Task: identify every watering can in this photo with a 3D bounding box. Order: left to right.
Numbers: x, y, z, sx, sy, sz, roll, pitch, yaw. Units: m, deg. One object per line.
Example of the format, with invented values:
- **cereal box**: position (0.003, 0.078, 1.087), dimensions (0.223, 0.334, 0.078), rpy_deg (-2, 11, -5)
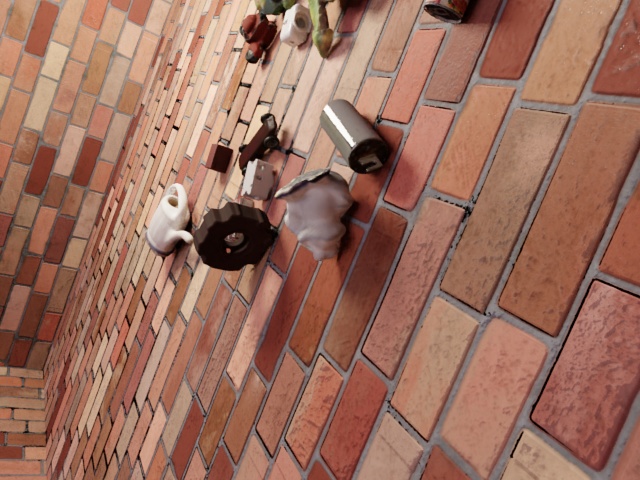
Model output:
- **watering can**: position (-0.478, -0.037, 1.654), dimensions (0.103, 0.221, 0.355), rpy_deg (17, 29, -32)

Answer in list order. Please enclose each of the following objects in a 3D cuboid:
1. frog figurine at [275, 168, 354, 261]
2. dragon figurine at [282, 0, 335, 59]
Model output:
- **frog figurine**: position (0.003, -0.049, 0.964), dimensions (0.137, 0.158, 0.124), rpy_deg (-28, 16, -3)
- **dragon figurine**: position (0.033, -0.626, 1.169), dimensions (0.122, 0.405, 0.246), rpy_deg (3, 21, -33)
